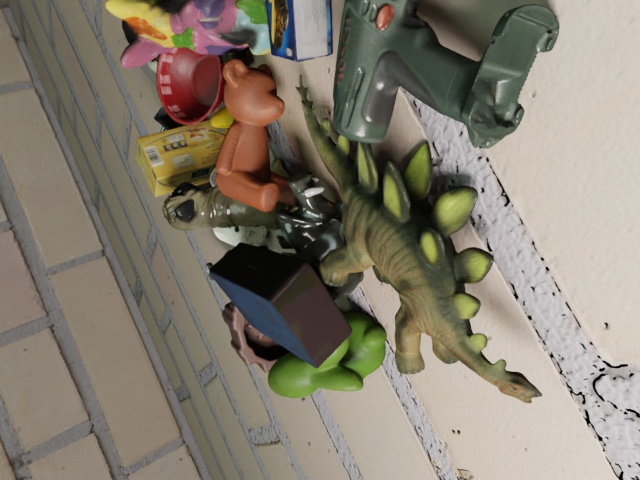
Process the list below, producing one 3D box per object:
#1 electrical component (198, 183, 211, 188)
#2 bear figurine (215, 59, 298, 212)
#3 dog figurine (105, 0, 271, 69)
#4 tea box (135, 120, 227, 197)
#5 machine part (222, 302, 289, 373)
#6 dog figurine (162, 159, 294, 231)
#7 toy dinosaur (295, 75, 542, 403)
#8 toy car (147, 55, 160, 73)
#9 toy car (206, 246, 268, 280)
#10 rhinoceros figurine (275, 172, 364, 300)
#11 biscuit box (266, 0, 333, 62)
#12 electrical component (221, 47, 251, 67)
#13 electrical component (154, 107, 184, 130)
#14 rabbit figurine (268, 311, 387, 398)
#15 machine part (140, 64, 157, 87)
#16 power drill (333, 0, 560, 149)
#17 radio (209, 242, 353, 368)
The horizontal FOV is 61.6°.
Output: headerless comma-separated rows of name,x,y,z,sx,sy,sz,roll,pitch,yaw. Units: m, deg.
electrical component,-0.260,-0.111,1.176,0.115,0.058,0.134,21,127,56
bear figurine,-0.084,-0.153,0.779,0.132,0.120,0.195,20,105,23
dog figurine,-0.162,-0.291,0.717,0.192,0.219,0.108,33,139,48
tea box,-0.243,-0.155,0.999,0.098,0.169,0.068,62,150,15
machine part,-0.076,0.132,0.912,0.056,0.179,0.179,16,123,60
dog figurine,-0.143,-0.051,0.875,0.172,0.190,0.121,10,118,56
toy dinosaur,0.080,-0.015,0.619,0.472,0.105,0.198,50,139,32
toy car,-0.270,-0.397,0.964,0.074,0.056,0.201,46,124,31
toy car,-0.173,0.044,1.099,0.202,0.089,0.053,-12,98,63
rhinoceros figurine,-0.002,-0.002,0.755,0.190,0.112,0.073,63,-178,-18
biscuit box,-0.029,-0.319,0.630,0.063,0.059,0.202,34,136,47
electrical component,-0.147,-0.317,0.853,0.078,0.045,0.102,-11,100,60
electrical component,-0.283,-0.213,1.075,0.119,0.075,0.048,37,168,-33
rabbit figurine,0.012,0.185,0.788,0.159,0.170,0.121,-20,91,62
machine part,-0.295,-0.325,1.070,0.243,0.079,0.079,48,146,31
power drill,0.094,-0.184,0.474,0.208,0.086,0.231,33,118,37
radio,-0.061,0.084,0.748,0.131,0.073,0.230,56,160,-23
